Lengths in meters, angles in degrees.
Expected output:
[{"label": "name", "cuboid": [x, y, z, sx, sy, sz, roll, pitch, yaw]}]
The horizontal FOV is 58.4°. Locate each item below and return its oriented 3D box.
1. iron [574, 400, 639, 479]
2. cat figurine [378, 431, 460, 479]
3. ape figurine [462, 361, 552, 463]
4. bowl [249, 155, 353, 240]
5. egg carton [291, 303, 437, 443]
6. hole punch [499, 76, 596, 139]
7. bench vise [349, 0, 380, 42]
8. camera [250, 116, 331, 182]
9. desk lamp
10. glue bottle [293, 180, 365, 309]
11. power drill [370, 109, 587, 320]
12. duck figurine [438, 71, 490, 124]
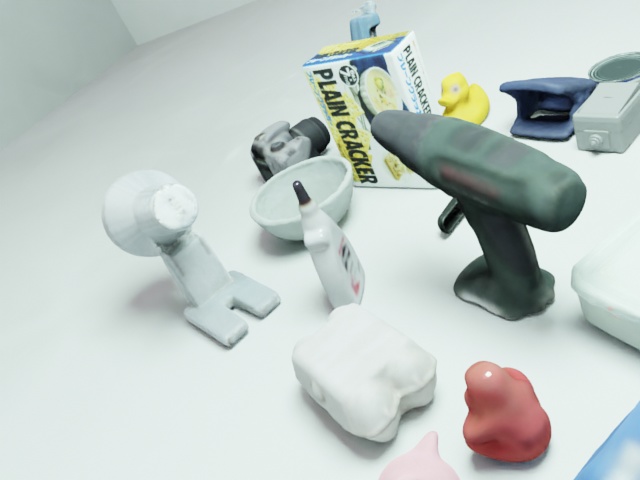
[{"label": "iron", "cuboid": [0.240, 0.118, 0.366, 0.259, 0.142, 0.118, -42, 35, -23]}, {"label": "cat figurine", "cuboid": [0.058, 0.204, 0.399, 0.128, 0.118, 0.067, -38, 34, -17]}, {"label": "ape figurine", "cuboid": [0.144, 0.132, 0.464, 0.078, 0.092, 0.076, -35, 33, -12]}, {"label": "bowl", "cuboid": [-0.017, -0.052, 0.860, 0.167, 0.075, 0.167, -19, 33, 13]}, {"label": "egg carton", "cuboid": [0.039, 0.128, 0.568, 0.107, 0.070, 0.149, -39, 34, -18]}, {"label": "hole punch", "cuboid": [0.324, -0.206, 0.815, 0.101, 0.091, 0.108, -42, 35, -22]}, {"label": "bench vise", "cuboid": [0.092, -0.264, 0.947, 0.121, 0.220, 0.208, -4, 39, 32]}, {"label": "camera", "cuboid": [-0.042, -0.167, 1.018, 0.137, 0.101, 0.142, -40, 34, -20]}, {"label": "desk lamp", "cuboid": [-0.180, 0.008, 0.763, 0.118, 0.214, 0.202, -43, 35, -24]}, {"label": "glue bottle", "cuboid": [0.006, 0.002, 0.673, 0.037, 0.173, 0.078, -15, 34, 19]}, {"label": "power drill", "cuboid": [0.156, -0.028, 0.572, 0.076, 0.209, 0.228, -40, 34, -19]}, {"label": "duck figurine", "cuboid": [0.226, -0.231, 0.927, 0.077, 0.086, 0.105, 14, 50, 46]}]
